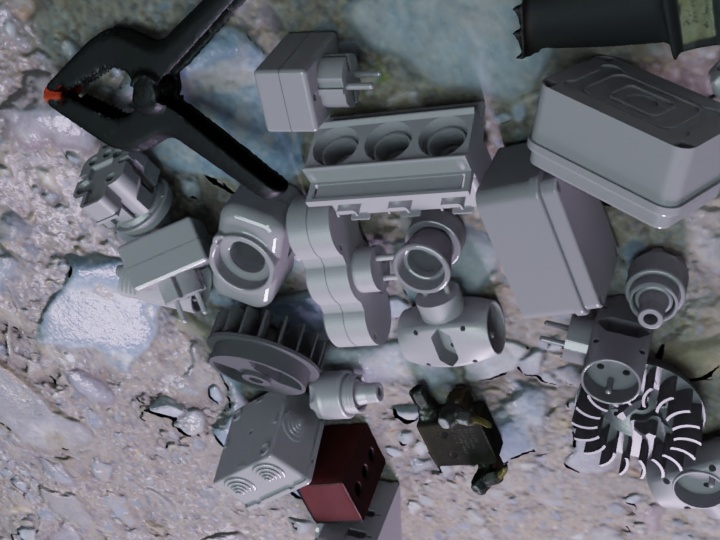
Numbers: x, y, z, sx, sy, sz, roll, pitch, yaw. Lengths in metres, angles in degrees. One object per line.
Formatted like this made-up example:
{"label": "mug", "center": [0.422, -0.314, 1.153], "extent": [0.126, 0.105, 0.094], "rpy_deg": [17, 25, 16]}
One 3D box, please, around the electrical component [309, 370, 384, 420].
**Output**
{"label": "electrical component", "center": [-0.010, 0.109, 0.944], "extent": [0.062, 0.043, 0.043], "rpy_deg": [-7, 122, 25]}

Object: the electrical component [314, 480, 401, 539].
{"label": "electrical component", "center": [-0.002, 0.282, 1.042], "extent": [0.062, 0.089, 0.150], "rpy_deg": [9, 128, 16]}

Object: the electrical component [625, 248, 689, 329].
{"label": "electrical component", "center": [0.211, 0.016, 0.769], "extent": [0.043, 0.062, 0.043], "rpy_deg": [11, 129, 14]}

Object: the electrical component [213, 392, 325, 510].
{"label": "electrical component", "center": [-0.082, 0.158, 0.976], "extent": [0.048, 0.099, 0.100], "rpy_deg": [38, 131, -25]}

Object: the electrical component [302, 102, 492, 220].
{"label": "electrical component", "center": [0.030, -0.075, 0.773], "extent": [0.121, 0.078, 0.063], "rpy_deg": [-2, 146, 24]}

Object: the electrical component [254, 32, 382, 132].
{"label": "electrical component", "center": [-0.023, -0.132, 0.751], "extent": [0.077, 0.065, 0.047], "rpy_deg": [3, 126, 20]}

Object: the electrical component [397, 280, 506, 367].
{"label": "electrical component", "center": [0.068, 0.035, 0.855], "extent": [0.077, 0.043, 0.079], "rpy_deg": [-7, 122, 27]}

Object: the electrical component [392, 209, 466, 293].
{"label": "electrical component", "center": [0.053, -0.016, 0.815], "extent": [0.045, 0.055, 0.045], "rpy_deg": [11, 129, 14]}

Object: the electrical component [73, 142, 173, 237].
{"label": "electrical component", "center": [-0.189, -0.064, 0.871], "extent": [0.058, 0.078, 0.057], "rpy_deg": [-19, 134, 27]}

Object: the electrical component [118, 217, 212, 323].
{"label": "electrical component", "center": [-0.150, 0.005, 0.883], "extent": [0.066, 0.047, 0.076], "rpy_deg": [-23, 87, 3]}

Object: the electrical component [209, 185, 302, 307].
{"label": "electrical component", "center": [-0.084, -0.020, 0.866], "extent": [0.054, 0.059, 0.095], "rpy_deg": [20, 130, 8]}

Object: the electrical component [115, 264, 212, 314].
{"label": "electrical component", "center": [-0.175, 0.008, 0.936], "extent": [0.081, 0.043, 0.043], "rpy_deg": [12, 129, 14]}

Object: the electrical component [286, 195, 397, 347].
{"label": "electrical component", "center": [0.000, 0.000, 0.851], "extent": [0.074, 0.052, 0.138], "rpy_deg": [-5, 123, 26]}

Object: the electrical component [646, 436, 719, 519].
{"label": "electrical component", "center": [0.286, 0.174, 0.870], "extent": [0.077, 0.044, 0.079], "rpy_deg": [-27, 112, 36]}

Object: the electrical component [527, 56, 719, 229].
{"label": "electrical component", "center": [0.171, -0.082, 0.677], "extent": [0.113, 0.078, 0.057], "rpy_deg": [33, 134, 33]}

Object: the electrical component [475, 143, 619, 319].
{"label": "electrical component", "center": [0.134, -0.030, 0.756], "extent": [0.057, 0.078, 0.113], "rpy_deg": [-9, 121, 31]}

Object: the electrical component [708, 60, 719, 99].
{"label": "electrical component", "center": [0.251, -0.110, 0.669], "extent": [0.062, 0.043, 0.043], "rpy_deg": [43, 129, -13]}

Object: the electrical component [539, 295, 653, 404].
{"label": "electrical component", "center": [0.175, 0.054, 0.803], "extent": [0.079, 0.077, 0.043], "rpy_deg": [14, 130, 13]}
